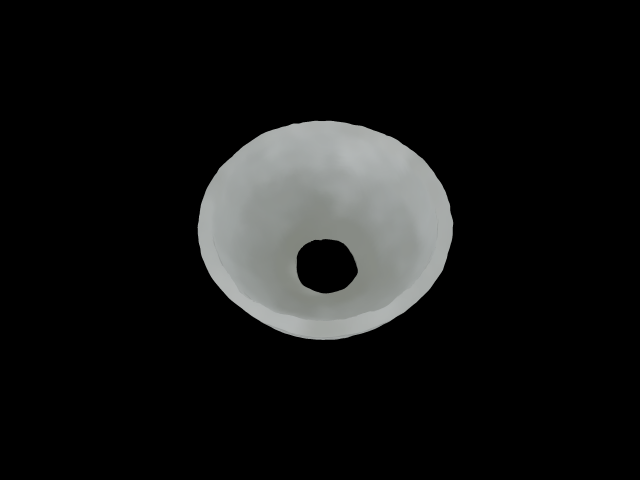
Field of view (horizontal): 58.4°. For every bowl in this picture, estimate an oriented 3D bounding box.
[{"bbox_3d":[0.004,0.001,0.400,0.167,0.075,0.167,0,58,0],"label":"bowl"}]
